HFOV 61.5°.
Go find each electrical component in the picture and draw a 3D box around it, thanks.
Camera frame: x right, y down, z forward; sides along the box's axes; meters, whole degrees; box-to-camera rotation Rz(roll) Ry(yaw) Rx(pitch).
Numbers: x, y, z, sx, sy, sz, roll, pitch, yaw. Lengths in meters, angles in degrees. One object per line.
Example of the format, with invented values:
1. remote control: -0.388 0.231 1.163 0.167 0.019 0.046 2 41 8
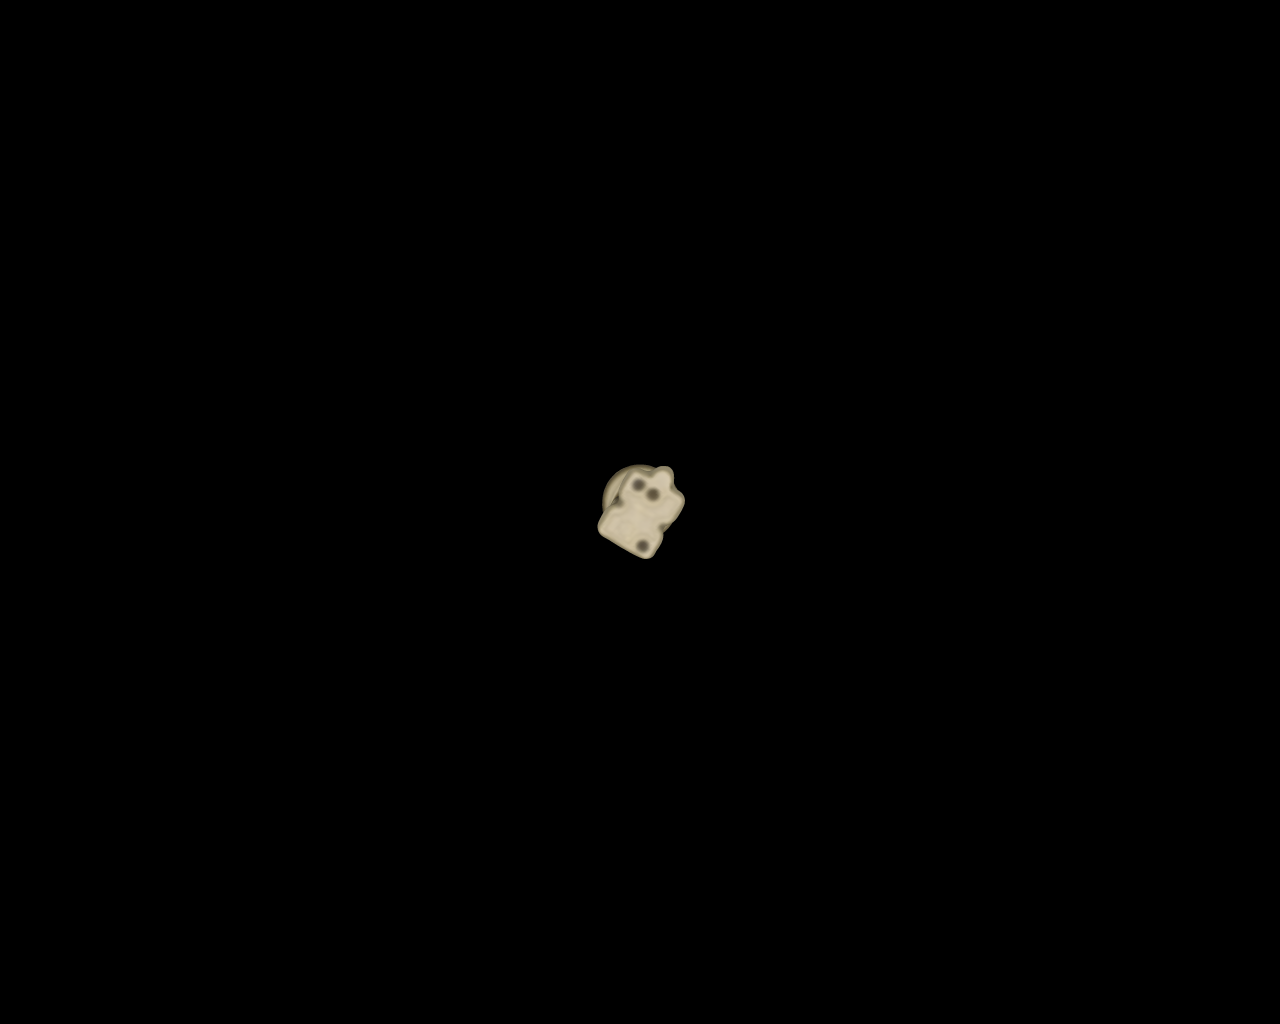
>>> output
1. electrical component: 0.001 -0.003 0.650 0.048 0.066 0.055 31 8 -5
